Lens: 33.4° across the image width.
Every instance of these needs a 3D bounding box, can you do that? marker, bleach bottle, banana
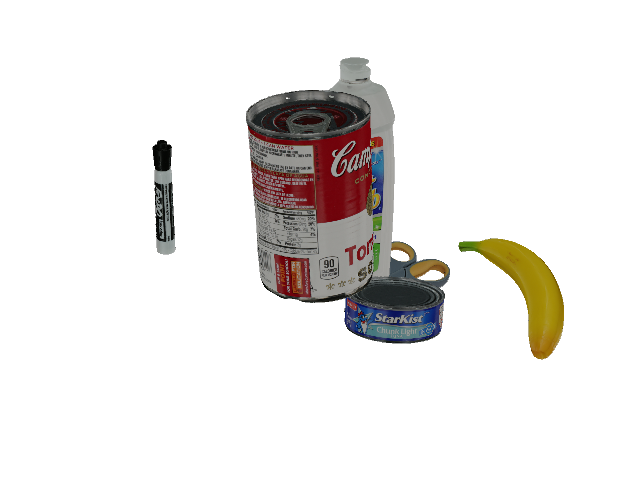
[{"bbox_3d":[-0.156,-0.043,1.062,0.020,0.121,0.020,1,29,-1],"label":"marker"},{"bbox_3d":[0.027,-0.067,1.131,0.102,0.251,0.068,-2,24,-4],"label":"bleach bottle"},{"bbox_3d":[0.216,0.052,1.129,0.069,0.037,0.198,-28,38,0],"label":"banana"}]

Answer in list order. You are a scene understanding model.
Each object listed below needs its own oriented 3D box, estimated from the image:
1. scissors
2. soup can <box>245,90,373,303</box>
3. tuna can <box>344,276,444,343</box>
[{"bbox_3d":[0.075,0.041,1.286,0.201,0.016,0.096,-10,41,-41],"label":"scissors"},{"bbox_3d":[-0.005,-0.025,0.596,0.068,0.102,0.068,-2,27,1],"label":"soup can"},{"bbox_3d":[0.063,0.059,0.921,0.086,0.034,0.086,2,15,-1],"label":"tuna can"}]
